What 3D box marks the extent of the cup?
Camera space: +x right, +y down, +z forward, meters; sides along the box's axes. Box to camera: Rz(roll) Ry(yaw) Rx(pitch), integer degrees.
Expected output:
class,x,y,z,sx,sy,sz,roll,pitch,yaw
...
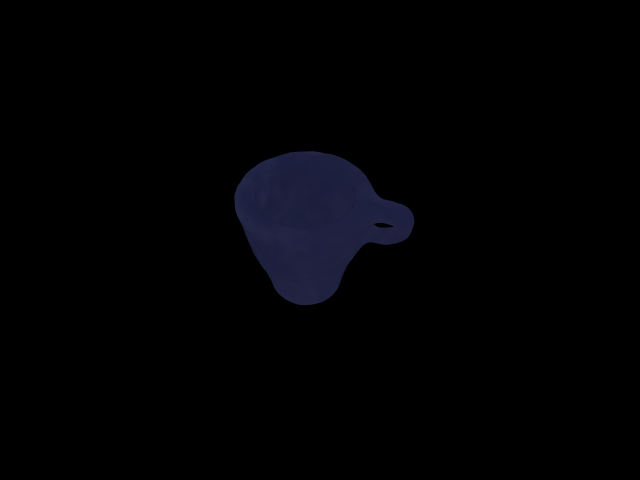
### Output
class,x,y,z,sx,sy,sz,roll,pitch,yaw
cup,0.004,0.001,0.400,0.117,0.095,0.092,9,46,9
